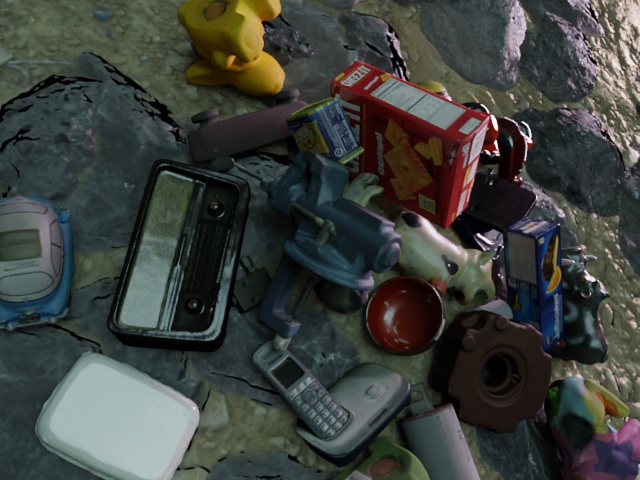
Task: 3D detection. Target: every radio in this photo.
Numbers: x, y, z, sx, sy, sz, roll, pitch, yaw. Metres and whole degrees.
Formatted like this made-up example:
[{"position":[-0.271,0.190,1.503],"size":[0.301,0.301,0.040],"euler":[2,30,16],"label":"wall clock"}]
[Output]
[{"position":[-0.167,0.022,0.674],"size":[0.131,0.073,0.229],"euler":[10,68,-6],"label":"radio"}]

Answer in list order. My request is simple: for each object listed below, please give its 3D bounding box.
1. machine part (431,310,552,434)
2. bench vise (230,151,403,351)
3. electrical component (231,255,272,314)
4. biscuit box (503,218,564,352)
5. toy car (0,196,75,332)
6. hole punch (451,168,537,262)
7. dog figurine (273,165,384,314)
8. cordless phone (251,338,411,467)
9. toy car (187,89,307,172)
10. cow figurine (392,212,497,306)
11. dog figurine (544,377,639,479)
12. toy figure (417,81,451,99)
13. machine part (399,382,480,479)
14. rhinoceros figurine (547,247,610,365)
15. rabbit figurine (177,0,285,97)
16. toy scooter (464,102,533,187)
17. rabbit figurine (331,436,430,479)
[{"position":[0.251,0.190,0.777],"size":[0.179,0.056,0.179],"euler":[0,91,-16],"label":"machine part"},{"position":[-0.021,0.019,0.667],"size":[0.224,0.129,0.240],"euler":[29,102,22],"label":"bench vise"},{"position":[-0.093,0.069,0.726],"size":[0.063,0.021,0.094],"euler":[-30,85,-29],"label":"electrical component"},{"position":[0.331,0.071,0.827],"size":[0.063,0.059,0.202],"euler":[-25,115,-29],"label":"biscuit box"},{"position":[-0.335,0.015,0.602],"size":[0.109,0.103,0.161],"euler":[-5,71,-23],"label":"toy car"},{"position":[0.281,-0.041,0.898],"size":[0.116,0.092,0.142],"euler":[32,61,22],"label":"hole punch"},{"position":[-0.001,-0.002,0.760],"size":[0.173,0.121,0.190],"euler":[12,86,24],"label":"dog figurine"},{"position":[0.011,0.184,0.701],"size":[0.146,0.088,0.184],"euler":[-36,71,-28],"label":"cordless phone"},{"position":[-0.099,-0.160,0.790],"size":[0.202,0.053,0.089],"euler":[-24,106,-27],"label":"toy car"},{"position":[0.186,0.031,0.825],"size":[0.195,0.085,0.127],"euler":[39,65,-2],"label":"cow figurine"},{"position":[0.380,0.335,0.778],"size":[0.191,0.108,0.219],"euler":[41,64,-4],"label":"dog figurine"},{"position":[0.201,-0.180,0.897],"size":[0.082,0.089,0.180],"euler":[7,52,-55],"label":"toy figure"},{"position":[0.170,0.310,0.714],"size":[0.079,0.079,0.243],"euler":[-11,75,-26],"label":"machine part"},{"position":[0.413,0.107,0.873],"size":[0.073,0.112,0.190],"euler":[-3,80,-21],"label":"rhinoceros figurine"},{"position":[-0.121,-0.267,0.779],"size":[0.163,0.173,0.122],"euler":[-5,65,23],"label":"rabbit figurine"},{"position":[0.309,-0.163,0.952],"size":[0.184,0.075,0.135],"euler":[10,68,-24],"label":"toy scooter"},{"position":[0.117,0.346,0.653],"size":[0.121,0.159,0.170],"euler":[-32,100,-38],"label":"rabbit figurine"}]
